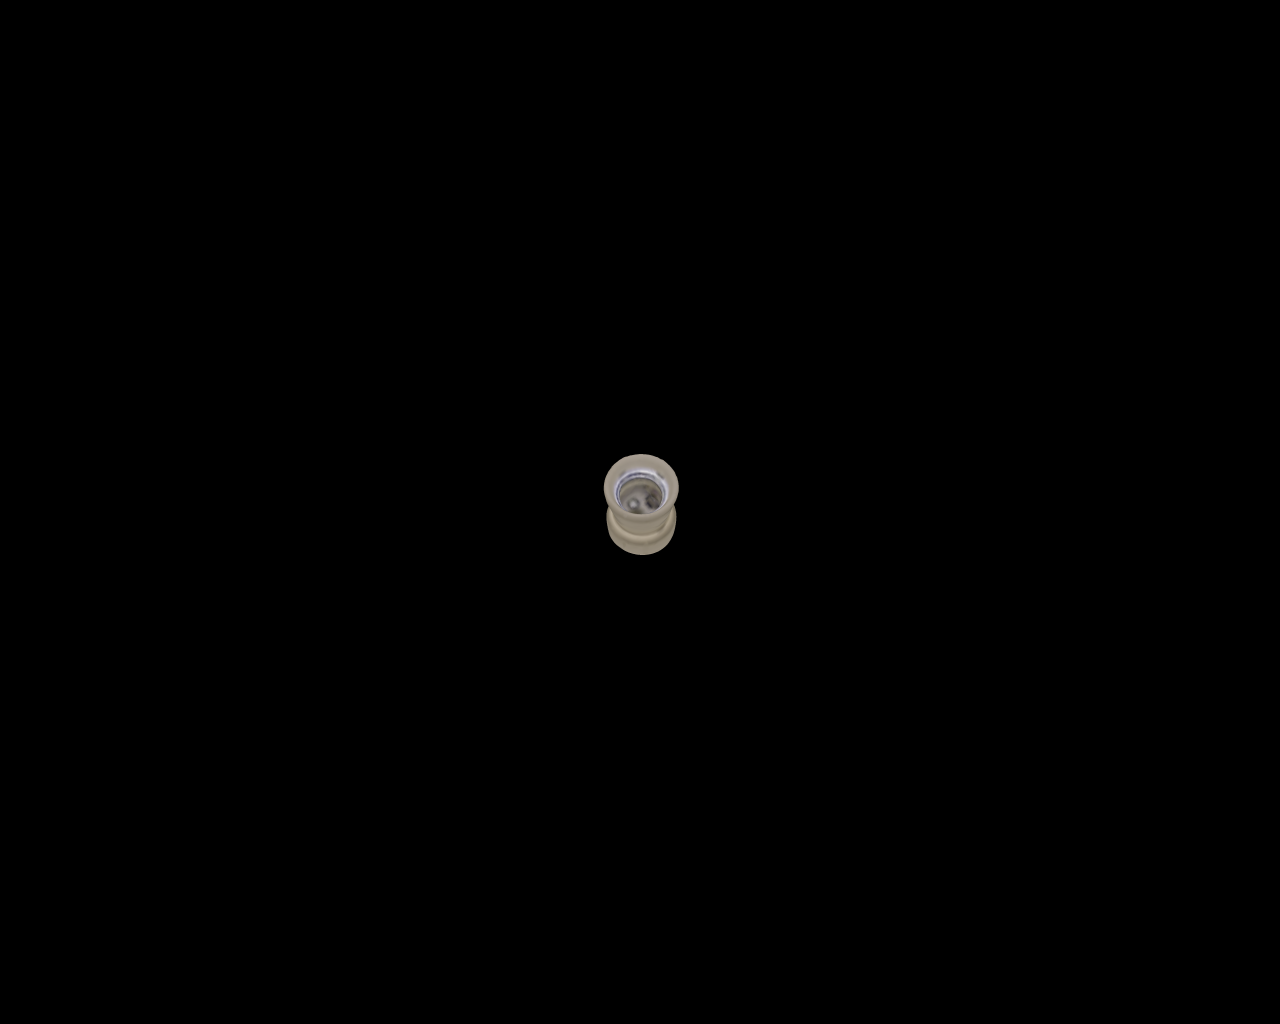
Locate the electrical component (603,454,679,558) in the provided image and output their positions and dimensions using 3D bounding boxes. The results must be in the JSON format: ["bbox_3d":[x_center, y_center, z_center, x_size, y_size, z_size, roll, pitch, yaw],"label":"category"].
[{"bbox_3d":[0.001,-0.003,0.650,0.045,0.045,0.055,0,-29,0],"label":"electrical component"}]
